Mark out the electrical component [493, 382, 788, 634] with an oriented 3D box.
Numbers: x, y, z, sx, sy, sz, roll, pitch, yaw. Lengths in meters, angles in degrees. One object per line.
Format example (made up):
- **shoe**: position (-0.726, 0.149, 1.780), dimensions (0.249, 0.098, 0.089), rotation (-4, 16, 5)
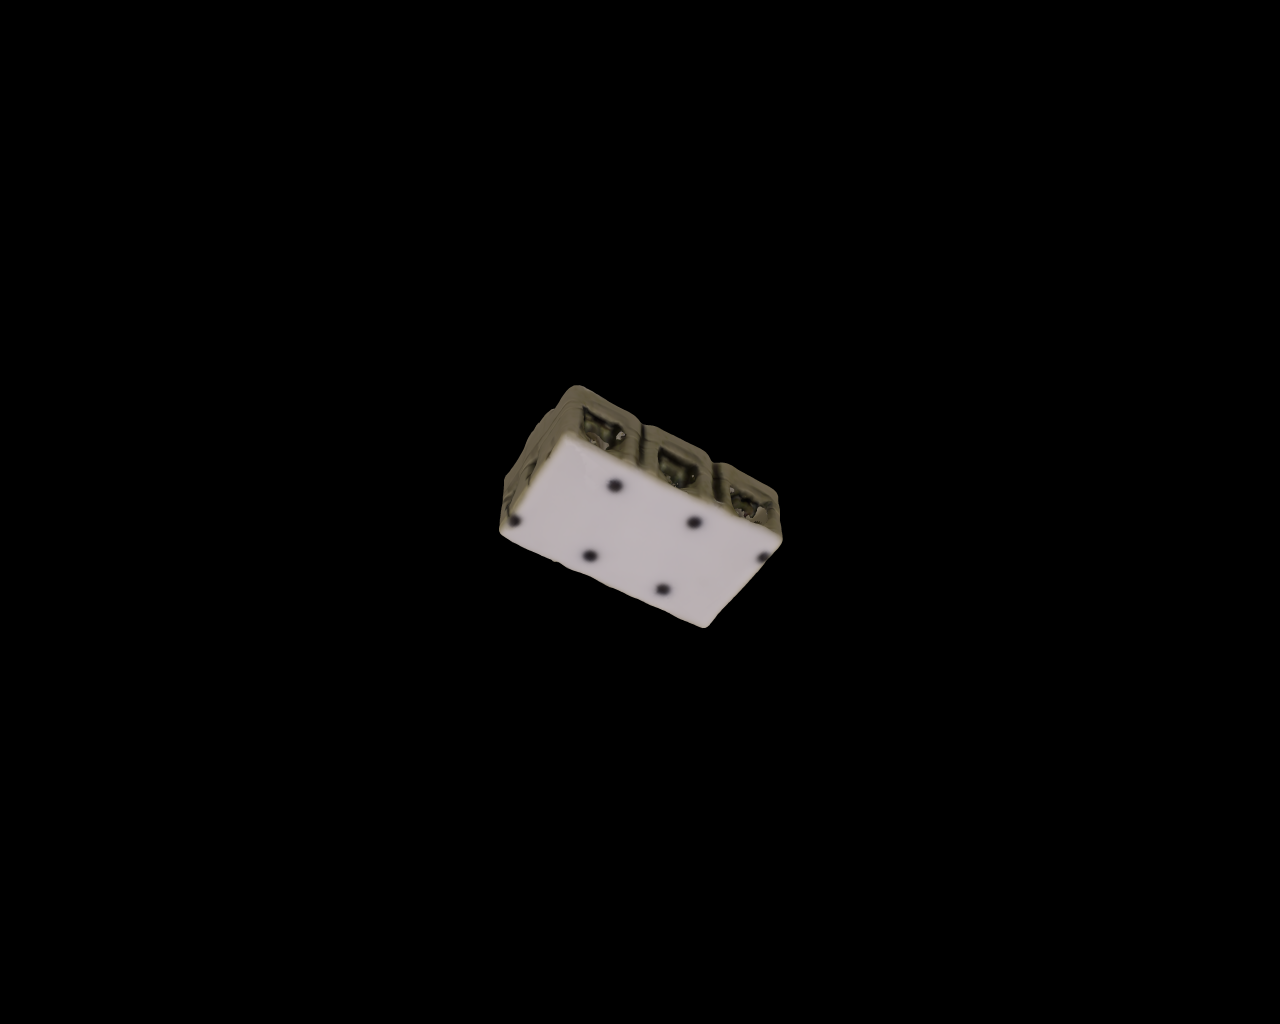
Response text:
- **electrical component**: position (0.001, -0.003, 0.650), dimensions (0.150, 0.089, 0.062), rotation (27, 33, -19)
